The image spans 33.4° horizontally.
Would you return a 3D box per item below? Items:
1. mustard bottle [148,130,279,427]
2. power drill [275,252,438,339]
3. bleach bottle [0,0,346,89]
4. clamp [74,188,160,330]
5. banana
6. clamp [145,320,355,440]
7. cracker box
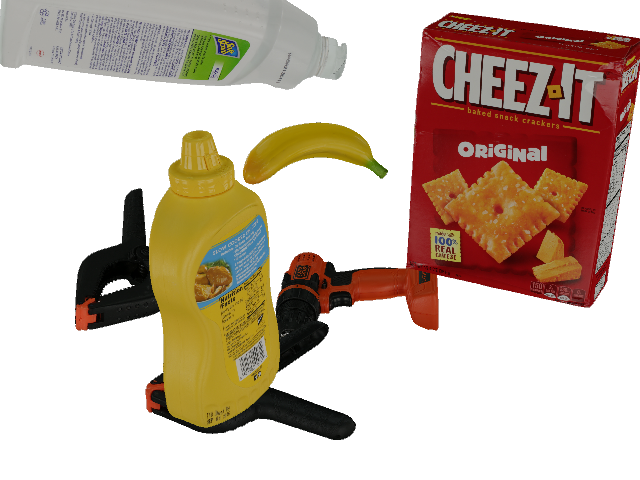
[{"bbox_3d":[-0.070,0.020,0.696,0.058,0.192,0.096,15,33,30],"label":"mustard bottle"},{"bbox_3d":[0.043,0.068,1.238,0.188,0.057,0.184,1,27,6],"label":"power drill"},{"bbox_3d":[-0.106,-0.153,0.794,0.250,0.068,0.103,9,-28,-14],"label":"bleach bottle"},{"bbox_3d":[-0.175,0.019,1.035,0.165,0.036,0.209,26,38,24],"label":"clamp"},{"bbox_3d":[-0.011,-0.095,1.131,0.197,0.037,0.070,-7,49,-40],"label":"banana"},{"bbox_3d":[-0.059,0.115,0.897,0.171,0.039,0.120,3,38,-7],"label":"clamp"},{"bbox_3d":[0.161,-0.065,0.871,0.164,0.214,0.072,13,28,23],"label":"cracker box"}]
